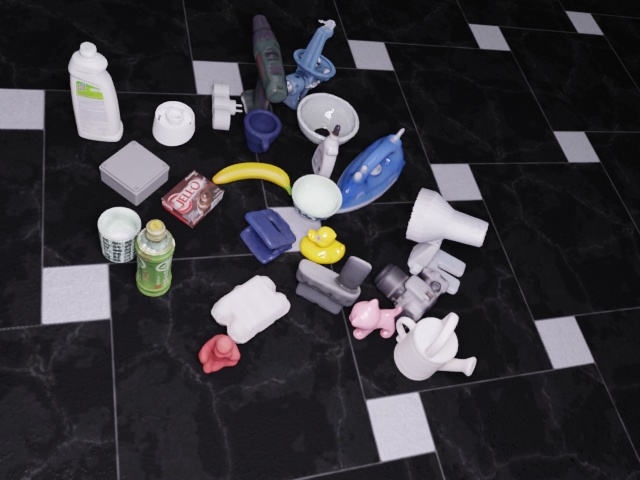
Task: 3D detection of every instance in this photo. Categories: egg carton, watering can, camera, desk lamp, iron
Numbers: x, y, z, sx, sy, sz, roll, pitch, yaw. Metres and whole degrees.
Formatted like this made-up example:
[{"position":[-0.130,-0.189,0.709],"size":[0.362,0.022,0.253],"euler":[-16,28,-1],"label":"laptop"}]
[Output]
[{"position":[-0.143,0.142,1.184],"size":[0.151,0.069,0.107],"euler":[-34,74,-31],"label":"egg carton"},{"position":[0.240,0.216,1.185],"size":[0.173,0.194,0.101],"euler":[19,55,-6],"label":"watering can"},{"position":[0.203,0.104,1.299],"size":[0.136,0.100,0.143],"euler":[43,57,11],"label":"camera"},{"position":[0.279,-0.003,1.321],"size":[0.203,0.213,0.118],"euler":[28,55,0],"label":"desk lamp"},{"position":[0.125,-0.176,1.422],"size":[0.118,0.141,0.259],"euler":[39,56,8],"label":"iron"}]

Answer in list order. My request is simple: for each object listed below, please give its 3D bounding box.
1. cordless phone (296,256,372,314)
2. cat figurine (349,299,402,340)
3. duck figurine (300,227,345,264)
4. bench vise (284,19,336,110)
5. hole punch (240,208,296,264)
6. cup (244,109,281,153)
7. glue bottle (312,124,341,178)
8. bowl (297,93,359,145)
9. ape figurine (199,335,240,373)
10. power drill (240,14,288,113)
[{"position":[0.030,0.067,1.215],"size":[0.147,0.185,0.094],"euler":[24,55,-2],"label":"cordless phone"},{"position":[0.114,0.163,1.224],"size":[0.128,0.117,0.067],"euler":[-3,60,-19],"label":"cat figurine"},{"position":[0.012,0.005,1.308],"size":[0.104,0.086,0.077],"euler":[16,56,-8],"label":"duck figurine"},{"position":[-0.020,-0.455,1.501],"size":[0.121,0.219,0.207],"euler":[23,55,-3],"label":"bench vise"},{"position":[-0.113,-0.021,1.281],"size":[0.101,0.091,0.108],"euler":[-32,73,-31],"label":"hole punch"},{"position":[-0.145,-0.249,1.410],"size":[0.092,0.095,0.117],"euler":[-2,60,-18],"label":"cup"},{"position":[0.021,-0.219,1.397],"size":[0.037,0.173,0.078],"euler":[-2,60,-19],"label":"glue bottle"},{"position":[0.014,-0.302,1.505],"size":[0.168,0.074,0.167],"euler":[8,57,-13],"label":"bowl"},{"position":[-0.191,0.214,1.110],"size":[0.078,0.092,0.076],"euler":[21,55,-4],"label":"ape figurine"},{"position":[-0.144,-0.414,1.443],"size":[0.076,0.208,0.229],"euler":[-9,63,-22],"label":"power drill"}]
